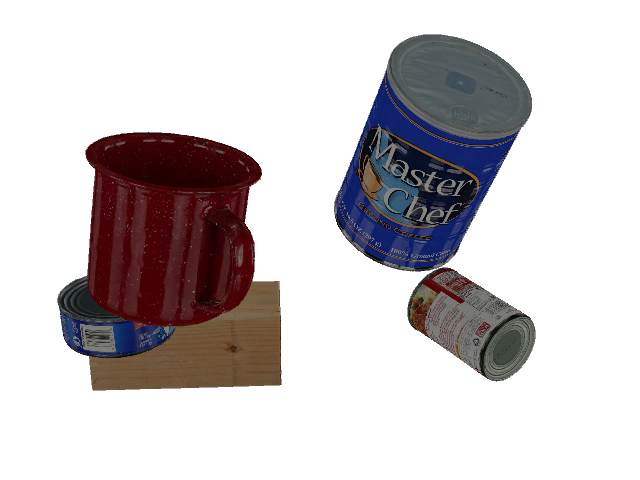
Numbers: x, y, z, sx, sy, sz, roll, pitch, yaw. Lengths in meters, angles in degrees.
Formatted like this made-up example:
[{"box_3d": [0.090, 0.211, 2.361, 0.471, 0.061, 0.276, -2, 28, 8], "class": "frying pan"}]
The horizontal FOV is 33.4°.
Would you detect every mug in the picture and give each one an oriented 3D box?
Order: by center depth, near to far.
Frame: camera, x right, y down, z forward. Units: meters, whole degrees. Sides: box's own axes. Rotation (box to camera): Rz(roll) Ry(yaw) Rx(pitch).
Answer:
[{"box_3d": [-0.075, -0.002, 0.571, 0.093, 0.081, 0.117, -12, 30, -43], "class": "mug"}]

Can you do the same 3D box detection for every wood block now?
[{"box_3d": [-0.147, 0.105, 1.182, 0.206, 0.091, 0.090, -1, 24, -3], "class": "wood block"}]

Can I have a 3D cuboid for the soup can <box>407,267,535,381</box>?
[{"box_3d": [0.138, 0.076, 0.979, 0.068, 0.068, 0.102, 0, 23, -39], "class": "soup can"}]

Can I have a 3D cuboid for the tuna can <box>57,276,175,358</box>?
[{"box_3d": [-0.151, 0.054, 0.796, 0.086, 0.034, 0.086, -2, 23, 1], "class": "tuna can"}]

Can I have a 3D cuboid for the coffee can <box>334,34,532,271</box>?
[{"box_3d": [0.077, -0.061, 0.768, 0.102, 0.103, 0.140, 0, -42, -20], "class": "coffee can"}]
